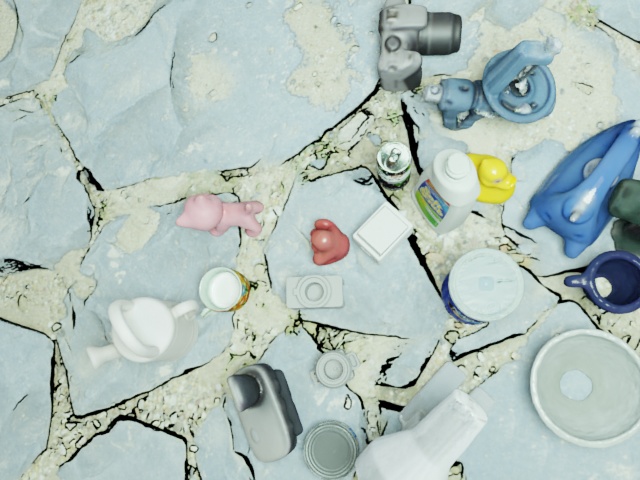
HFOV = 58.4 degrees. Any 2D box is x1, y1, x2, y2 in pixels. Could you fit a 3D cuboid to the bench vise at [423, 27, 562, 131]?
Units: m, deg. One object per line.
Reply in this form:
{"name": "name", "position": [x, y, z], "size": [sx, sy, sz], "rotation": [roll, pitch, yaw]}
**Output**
{"name": "bench vise", "position": [0.269, -0.228, 0.865], "size": [0.207, 0.220, 0.121], "rotation": [-19, 78, 3]}

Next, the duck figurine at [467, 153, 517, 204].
{"name": "duck figurine", "position": [0.267, -0.107, 0.912], "size": [0.104, 0.086, 0.077], "rotation": [34, 85, 12]}

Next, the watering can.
{"name": "watering can", "position": [-0.270, 0.143, 0.876], "size": [0.101, 0.194, 0.173], "rotation": [38, 86, 12]}

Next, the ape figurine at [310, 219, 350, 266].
{"name": "ape figurine", "position": [0.008, 0.003, 0.920], "size": [0.076, 0.092, 0.078], "rotation": [22, 83, 11]}

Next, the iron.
{"name": "iron", "position": [0.426, -0.105, 0.864], "size": [0.118, 0.141, 0.258], "rotation": [36, 86, 12]}

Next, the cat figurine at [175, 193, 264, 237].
{"name": "cat figurine", "position": [-0.165, -0.045, 0.937], "size": [0.127, 0.118, 0.067], "rotation": [-3, 79, 7]}

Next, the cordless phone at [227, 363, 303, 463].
{"name": "cordless phone", "position": [-0.095, 0.257, 0.838], "size": [0.094, 0.185, 0.147], "rotation": [-26, 77, 2]}

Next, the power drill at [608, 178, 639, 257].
{"name": "power drill", "position": [0.510, -0.015, 0.803], "size": [0.229, 0.208, 0.076], "rotation": [20, 83, 10]}

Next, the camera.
{"name": "camera", "position": [0.166, -0.335, 0.958], "size": [0.136, 0.101, 0.143], "rotation": [2, 80, 7]}

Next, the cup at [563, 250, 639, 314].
{"name": "cup", "position": [0.417, 0.067, 0.857], "size": [0.117, 0.095, 0.092], "rotation": [-1, 79, 7]}

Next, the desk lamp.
{"name": "desk lamp", "position": [0.152, 0.272, 0.791], "size": [0.118, 0.213, 0.203], "rotation": [41, 87, 12]}

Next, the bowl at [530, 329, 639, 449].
{"name": "bowl", "position": [0.387, 0.215, 0.844], "size": [0.167, 0.075, 0.167], "rotation": [-1, 79, 7]}
